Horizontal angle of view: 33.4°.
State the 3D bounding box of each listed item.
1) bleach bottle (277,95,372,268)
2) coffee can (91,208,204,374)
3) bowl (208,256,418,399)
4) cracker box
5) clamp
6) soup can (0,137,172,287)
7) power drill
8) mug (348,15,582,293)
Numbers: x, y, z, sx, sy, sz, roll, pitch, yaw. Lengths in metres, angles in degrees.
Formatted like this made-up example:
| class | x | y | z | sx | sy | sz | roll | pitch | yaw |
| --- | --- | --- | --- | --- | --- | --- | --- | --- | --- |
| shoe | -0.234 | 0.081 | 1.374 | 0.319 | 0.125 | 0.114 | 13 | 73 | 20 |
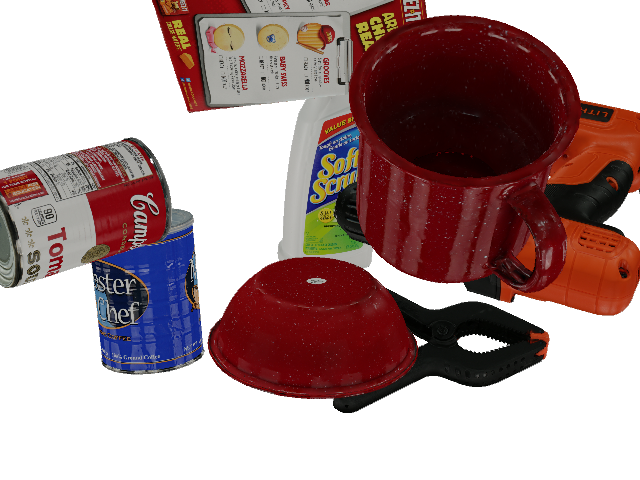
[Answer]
| class | x | y | z | sx | sy | sz | roll | pitch | yaw |
| --- | --- | --- | --- | --- | --- | --- | --- | --- | --- |
| bleach bottle | 0.009 | -0.090 | 1.080 | 0.102 | 0.251 | 0.068 | -5 | 28 | -12 |
| coffee can | -0.170 | 0.047 | 1.045 | 0.103 | 0.140 | 0.103 | -3 | 14 | 1 |
| bowl | -0.004 | 0.055 | 0.808 | 0.162 | 0.055 | 0.162 | 2 | 23 | -1 |
| cracker box | -0.023 | -0.197 | 0.868 | 0.214 | 0.072 | 0.164 | -6 | -46 | 9 |
| clamp | 0.110 | 0.105 | 1.020 | 0.210 | 0.164 | 0.036 | 6 | -43 | 8 |
| soup can | -0.150 | -0.018 | 0.641 | 0.102 | 0.068 | 0.069 | -20 | 11 | -34 |
| power drill | 0.124 | -0.031 | 0.674 | 0.185 | 0.057 | 0.187 | 18 | 38 | 22 |
| mug | 0.064 | -0.027 | 0.453 | 0.093 | 0.117 | 0.081 | -28 | -30 | -18 |
